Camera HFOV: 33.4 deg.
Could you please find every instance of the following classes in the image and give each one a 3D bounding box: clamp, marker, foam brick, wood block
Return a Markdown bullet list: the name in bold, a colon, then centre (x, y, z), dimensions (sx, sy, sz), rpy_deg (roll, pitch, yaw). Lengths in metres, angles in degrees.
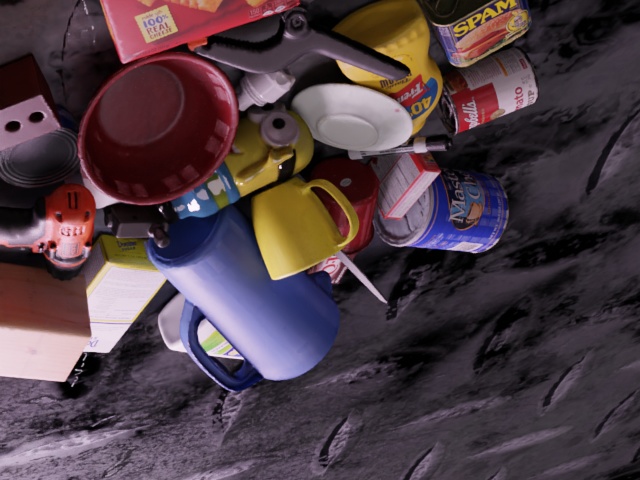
- **clamp**: centre (-0.017, -0.198, 0.983), dimensions (0.210, 0.036, 0.164), rpy_deg (-19, 119, -1)
- **marker**: centre (0.090, -0.105, 1.200), dimensions (0.121, 0.020, 0.020), rpy_deg (-4, 156, 24)
- **foam brick**: centre (-0.278, -0.119, 0.950), dimensions (0.078, 0.051, 0.053), rpy_deg (-22, 148, -4)
- **wood block**: centre (-0.358, 0.081, 1.127), dimensions (0.205, 0.090, 0.091), rpy_deg (11, 133, -31)

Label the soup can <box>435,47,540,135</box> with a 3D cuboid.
- **soup can**: centre (0.182, -0.166, 1.180), dimensions (0.102, 0.068, 0.068), rpy_deg (-22, 148, -6)

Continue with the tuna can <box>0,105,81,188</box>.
- **tuna can**: centre (-0.269, -0.090, 1.016), dimensions (0.086, 0.034, 0.086), rpy_deg (-17, 148, -12)

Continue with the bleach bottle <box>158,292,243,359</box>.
- **bleach bottle**: centre (-0.093, 0.116, 1.417), dimensions (0.103, 0.068, 0.250), rpy_deg (-39, 148, 24)

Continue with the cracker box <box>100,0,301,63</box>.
- **cracker box**: centre (-0.109, -0.257, 0.829), dimensions (0.164, 0.072, 0.214), rpy_deg (-19, 143, -9)

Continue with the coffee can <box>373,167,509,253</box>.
- **coffee can**: centre (0.147, -0.039, 1.310), dimensions (0.140, 0.103, 0.103), rpy_deg (5, 138, -39)

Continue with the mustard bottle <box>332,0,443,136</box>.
- **mustard bottle**: centre (0.078, -0.167, 1.116), dimensions (0.096, 0.058, 0.191), rpy_deg (-23, 149, 4)

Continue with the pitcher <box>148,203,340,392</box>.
- **pitcher**: centre (-0.094, 0.059, 1.227), dimensions (0.145, 0.149, 0.242), rpy_deg (-18, 138, 23)

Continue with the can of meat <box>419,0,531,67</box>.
- **can of meat**: centre (0.160, -0.232, 1.078), dimensions (0.102, 0.057, 0.084), rpy_deg (-29, 150, 6)

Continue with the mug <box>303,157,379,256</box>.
- **mug**: centre (0.012, -0.044, 1.237), dimensions (0.117, 0.093, 0.081), rpy_deg (14, 138, 4)

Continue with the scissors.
- **scissors**: centre (-0.008, 0.001, 1.214), dimensions (0.096, 0.202, 0.016), rpy_deg (-27, -171, 46)

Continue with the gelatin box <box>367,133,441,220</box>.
- **gelatin box**: centre (0.093, -0.078, 1.243), dimensions (0.030, 0.073, 0.089), rpy_deg (1, 140, -37)

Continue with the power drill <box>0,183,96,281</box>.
- **power drill**: centre (-0.319, -0.001, 1.062), dimensions (0.187, 0.057, 0.185), rpy_deg (-4, 157, -18)

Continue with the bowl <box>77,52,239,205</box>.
- **bowl**: centre (-0.160, -0.115, 1.011), dimensions (0.161, 0.055, 0.162), rpy_deg (-19, 133, -22)

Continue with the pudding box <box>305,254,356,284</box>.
- **pudding box**: centre (0.001, 0.012, 1.346), dimensions (0.089, 0.039, 0.114), rpy_deg (-4, 143, -31)

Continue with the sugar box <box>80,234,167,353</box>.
- **sugar box**: centre (-0.252, 0.066, 1.249), dimensions (0.093, 0.048, 0.176), rpy_deg (9, 139, -40)
